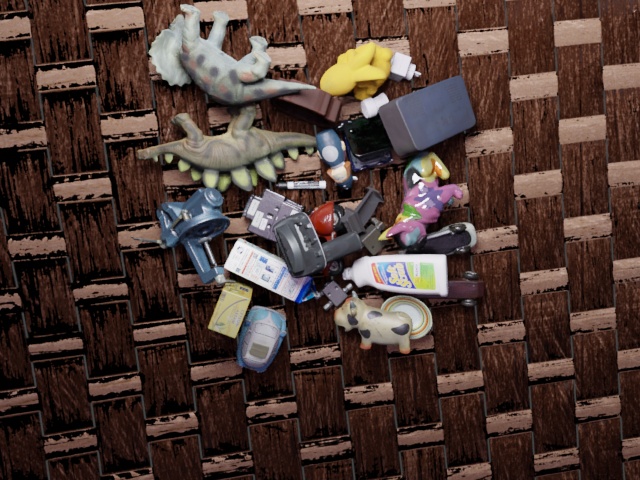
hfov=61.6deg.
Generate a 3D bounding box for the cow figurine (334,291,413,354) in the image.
[{"bbox_3d":[0.130,0.200,1.318,0.195,0.085,0.127,6,111,10],"label":"cow figurine"}]

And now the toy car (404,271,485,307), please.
[{"bbox_3d":[0.311,0.121,1.354,0.202,0.053,0.089,-1,100,-1],"label":"toy car"}]

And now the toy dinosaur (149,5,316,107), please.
[{"bbox_3d":[-0.212,-0.366,1.161,0.405,0.131,0.192,40,127,11],"label":"toy dinosaur"}]

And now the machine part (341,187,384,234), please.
[{"bbox_3d":[0.101,-0.069,1.294,0.139,0.039,0.084,-50,128,-26],"label":"machine part"}]

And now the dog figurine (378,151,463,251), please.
[{"bbox_3d":[0.220,-0.084,1.282,0.219,0.108,0.191,-36,92,-11],"label":"dog figurine"}]

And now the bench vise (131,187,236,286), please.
[{"bbox_3d":[-0.282,0.004,1.212,0.224,0.129,0.240,-33,73,21],"label":"bench vise"}]

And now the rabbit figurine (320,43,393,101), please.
[{"bbox_3d":[0.083,-0.370,1.214,0.173,0.162,0.121,-29,105,-32],"label":"rabbit figurine"}]

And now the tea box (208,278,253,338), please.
[{"bbox_3d":[-0.205,0.153,1.248,0.068,0.170,0.098,21,95,-8],"label":"tea box"}]

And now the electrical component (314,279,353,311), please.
[{"bbox_3d":[0.035,0.130,1.344,0.094,0.021,0.063,-40,97,0],"label":"electrical component"}]

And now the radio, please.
[{"bbox_3d":[0.257,-0.290,1.257,0.229,0.073,0.131,-27,100,-29],"label":"radio"}]

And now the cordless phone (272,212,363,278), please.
[{"bbox_3d":[-0.003,-0.004,1.232,0.184,0.089,0.146,-22,89,-9],"label":"cordless phone"}]

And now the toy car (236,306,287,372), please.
[{"bbox_3d":[-0.147,0.246,1.297,0.109,0.103,0.161,21,91,-6],"label":"toy car"}]

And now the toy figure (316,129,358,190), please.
[{"bbox_3d":[0.037,-0.185,1.273,0.058,0.064,0.154,-41,116,-39],"label":"toy figure"}]

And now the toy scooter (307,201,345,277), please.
[{"bbox_3d":[-0.007,-0.003,1.302,0.135,0.075,0.183,2,91,10],"label":"toy scooter"}]

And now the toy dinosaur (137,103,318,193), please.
[{"bbox_3d":[-0.184,-0.215,1.255,0.472,0.105,0.198,-11,104,-10],"label":"toy dinosaur"}]

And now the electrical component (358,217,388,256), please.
[{"bbox_3d":[0.126,-0.009,1.332,0.102,0.045,0.078,-49,126,3],"label":"electrical component"}]

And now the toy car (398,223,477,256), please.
[{"bbox_3d":[0.293,0.012,1.343,0.202,0.056,0.073,-16,103,-3],"label":"toy car"}]

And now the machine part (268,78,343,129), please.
[{"bbox_3d":[-0.033,-0.312,1.226,0.179,0.179,0.056,19,92,-7],"label":"machine part"}]

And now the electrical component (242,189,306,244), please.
[{"bbox_3d":[-0.115,-0.058,1.290,0.134,0.058,0.115,26,91,0],"label":"electrical component"}]

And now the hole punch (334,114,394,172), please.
[{"bbox_3d":[0.116,-0.234,1.297,0.142,0.092,0.116,-16,67,-1],"label":"hole punch"}]
